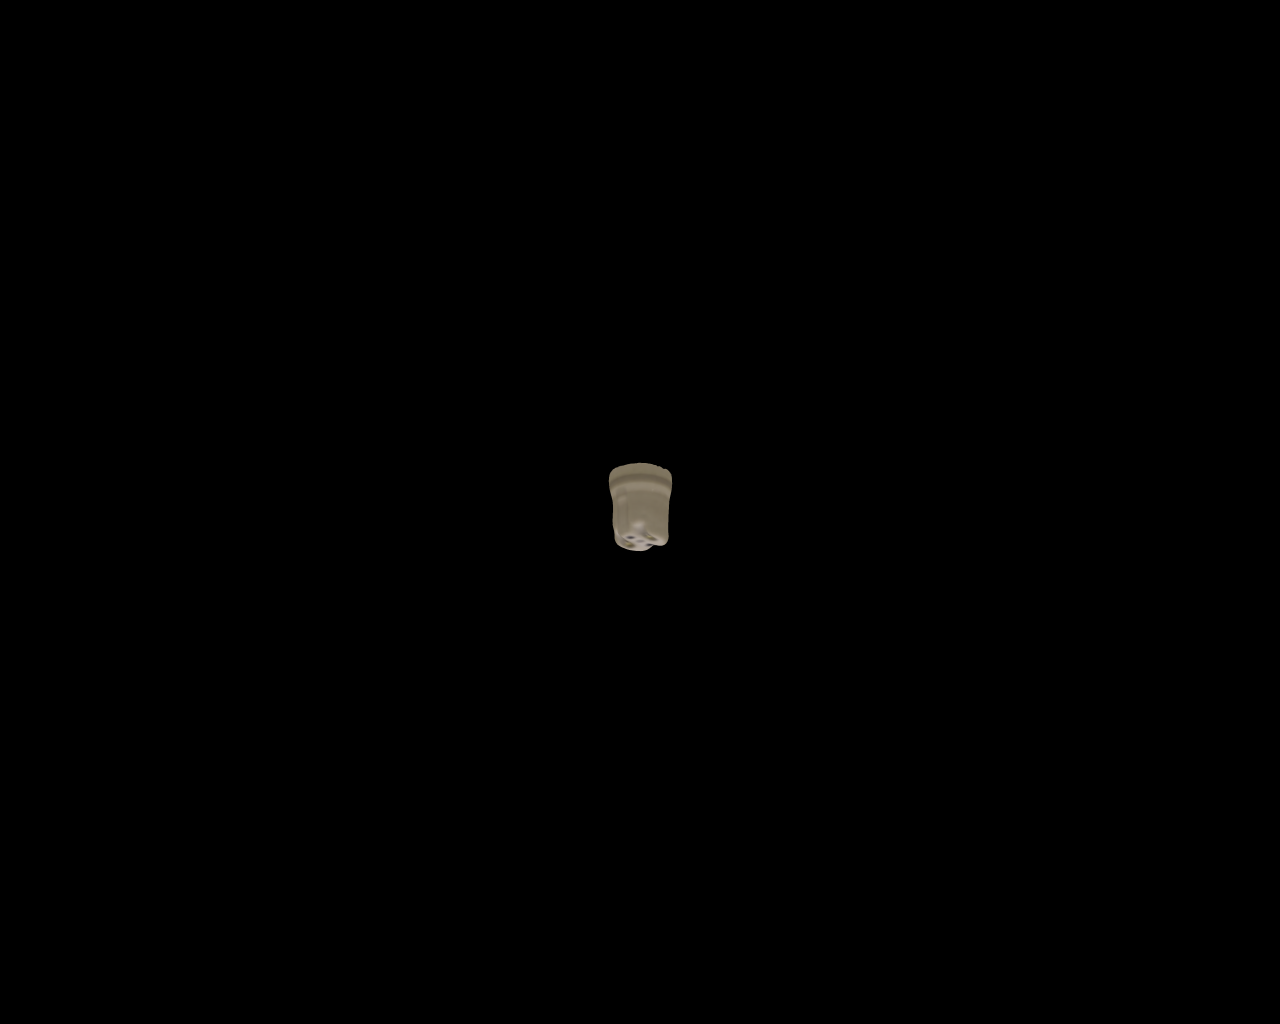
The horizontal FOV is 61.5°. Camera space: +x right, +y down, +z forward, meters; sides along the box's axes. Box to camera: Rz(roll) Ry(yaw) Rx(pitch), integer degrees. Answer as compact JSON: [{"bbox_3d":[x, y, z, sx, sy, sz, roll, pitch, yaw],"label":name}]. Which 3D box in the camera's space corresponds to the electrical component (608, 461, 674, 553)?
[{"bbox_3d":[0.001,-0.003,0.650,0.040,0.046,0.040,0,-21,0],"label":"electrical component"}]
